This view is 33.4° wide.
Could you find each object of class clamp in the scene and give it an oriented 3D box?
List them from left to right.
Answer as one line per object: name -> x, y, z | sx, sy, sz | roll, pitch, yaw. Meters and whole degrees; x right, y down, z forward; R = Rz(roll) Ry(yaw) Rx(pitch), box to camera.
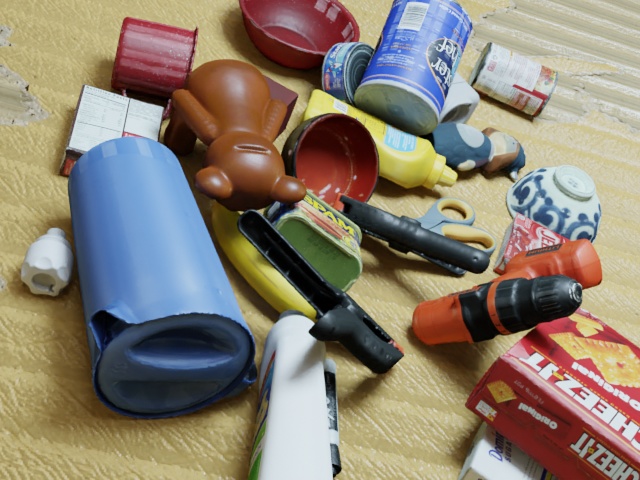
clamp -> 0.019, 0.071, 0.942 | 0.209, 0.036, 0.165 | 43, 8, -38
clamp -> 0.094, -0.002, 1.117 | 0.171, 0.120, 0.039 | 25, 81, 8

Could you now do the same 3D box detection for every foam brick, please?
foam brick -> -0.074, -0.153, 1.205 | 0.078, 0.051, 0.053 | 31, 42, 6

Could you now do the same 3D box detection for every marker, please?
marker -> 0.007, 0.158, 0.947 | 0.020, 0.020, 0.121 | 14, 42, -15

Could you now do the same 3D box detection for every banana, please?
banana -> -0.048, 0.031, 1.041 | 0.198, 0.037, 0.069 | 43, 14, 14

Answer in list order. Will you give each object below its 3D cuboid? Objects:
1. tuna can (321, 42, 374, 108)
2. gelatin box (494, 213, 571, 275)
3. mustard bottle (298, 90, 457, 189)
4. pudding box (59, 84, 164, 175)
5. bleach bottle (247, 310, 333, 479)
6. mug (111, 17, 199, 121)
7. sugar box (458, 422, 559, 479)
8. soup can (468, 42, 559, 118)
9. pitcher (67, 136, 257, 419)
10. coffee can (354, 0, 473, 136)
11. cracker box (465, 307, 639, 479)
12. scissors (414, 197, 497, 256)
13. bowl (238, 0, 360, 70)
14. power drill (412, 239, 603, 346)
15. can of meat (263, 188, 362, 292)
tuna can -> 0.040, -0.194, 1.281 | 0.034, 0.086, 0.086 | 4, 26, 37
gelatin box -> 0.243, 0.017, 1.212 | 0.073, 0.030, 0.089 | 28, 41, 1
mustard bottle -> 0.068, -0.107, 1.224 | 0.191, 0.058, 0.096 | 23, 22, -5
pudding box -> -0.211, -0.103, 1.090 | 0.090, 0.039, 0.113 | 15, 40, -13
bleach bottle -> -0.026, 0.153, 0.888 | 0.068, 0.103, 0.251 | 12, 34, -8
mug -> -0.183, -0.184, 1.163 | 0.081, 0.093, 0.117 | 11, 79, -11
sugar box -> 0.214, 0.232, 0.959 | 0.176, 0.048, 0.093 | 29, 37, 8
soup can -> 0.259, -0.216, 1.436 | 0.102, 0.069, 0.068 | 24, 40, -3
pitcher -> -0.143, 0.028, 0.933 | 0.144, 0.149, 0.243 | -9, 47, -15
coffee can -> 0.111, -0.208, 1.257 | 0.103, 0.103, 0.140 | 24, 68, -4
cracker box -> 0.254, 0.149, 1.001 | 0.164, 0.072, 0.213 | 36, 26, 18
scissors -> 0.104, -0.026, 1.194 | 0.201, 0.016, 0.096 | 15, 40, -14
bowl -> -0.034, -0.263, 1.339 | 0.162, 0.055, 0.162 | 15, 42, -14
power drill -> 0.208, 0.049, 1.064 | 0.187, 0.185, 0.057 | -19, 93, -48
can of meat -> -0.007, 0.001, 1.041 | 0.102, 0.057, 0.084 | 36, 17, -14
